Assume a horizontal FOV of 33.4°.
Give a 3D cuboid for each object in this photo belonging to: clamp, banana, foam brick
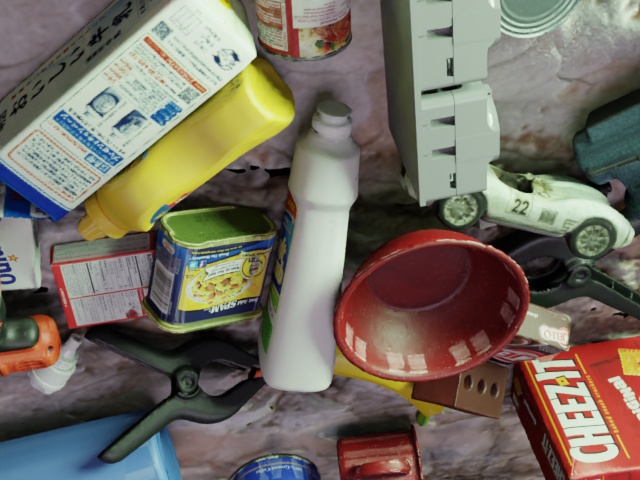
[{"bbox_3d":[-0.128,0.140,0.962,0.171,0.039,0.120,3,87,-15],"label":"clamp"},{"bbox_3d":[0.059,0.134,1.032,0.197,0.037,0.070,32,116,-32],"label":"banana"},{"bbox_3d":[0.134,0.136,1.017,0.078,0.051,0.053,21,79,-44],"label":"foam brick"},{"bbox_3d":[0.238,0.029,0.980,0.210,0.036,0.164,-11,128,-1],"label":"clamp"}]

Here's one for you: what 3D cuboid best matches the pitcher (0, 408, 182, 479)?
[{"bbox_3d":[-0.254,0.250,1.006,0.242,0.145,0.149,-15,158,-3],"label":"pitcher"}]

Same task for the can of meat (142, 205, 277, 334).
[{"bbox_3d":[-0.089,0.022,0.876,0.101,0.057,0.084,-9,126,-36],"label":"can of meat"}]

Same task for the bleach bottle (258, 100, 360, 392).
[{"bbox_3d":[-0.006,0.001,0.880,0.068,0.102,0.251,4,122,-7],"label":"bleach bottle"}]

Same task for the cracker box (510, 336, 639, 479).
[{"bbox_3d":[0.312,0.170,1.032,0.213,0.164,0.072,-8,128,-6],"label":"cracker box"}]

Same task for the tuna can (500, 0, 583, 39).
[{"bbox_3d":[0.151,-0.192,0.772,0.086,0.034,0.086,-12,129,-15],"label":"tuna can"}]

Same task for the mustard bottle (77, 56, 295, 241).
[{"bbox_3d":[-0.109,-0.059,0.798,0.192,0.096,0.058,-35,104,18],"label":"mustard bottle"}]

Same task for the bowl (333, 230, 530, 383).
[{"bbox_3d":[0.087,0.044,0.877,0.162,0.055,0.162,-5,131,-6],"label":"bowl"}]

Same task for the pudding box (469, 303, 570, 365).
[{"bbox_3d":[0.159,0.081,0.982,0.113,0.039,0.090,20,156,-24],"label":"pudding box"}]

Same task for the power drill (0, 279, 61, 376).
[{"bbox_3d":[-0.306,0.067,0.833,0.184,0.057,0.188,-9,159,-9],"label":"power drill"}]

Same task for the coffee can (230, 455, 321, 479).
[{"bbox_3d":[-0.037,0.306,1.087,0.102,0.140,0.103,-6,130,-7],"label":"coffee can"}]

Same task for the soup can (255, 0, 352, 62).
[{"bbox_3d":[-0.013,-0.183,0.732,0.068,0.068,0.102,-8,130,-6],"label":"soup can"}]

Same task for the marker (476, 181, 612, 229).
[{"bbox_3d":[0.195,-0.033,0.933,0.121,0.020,0.020,-14,131,0],"label":"marker"}]

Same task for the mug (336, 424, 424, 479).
[{"bbox_3d":[0.061,0.236,1.075,0.081,0.093,0.117,-7,165,0],"label":"mug"}]

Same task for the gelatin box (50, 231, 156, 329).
[{"bbox_3d":[-0.177,0.033,0.904,0.089,0.030,0.073,-9,129,-4],"label":"gelatin box"}]

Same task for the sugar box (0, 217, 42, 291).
[{"bbox_3d":[-0.312,-0.001,0.836,0.176,0.048,0.093,-2,132,-8],"label":"sugar box"}]
